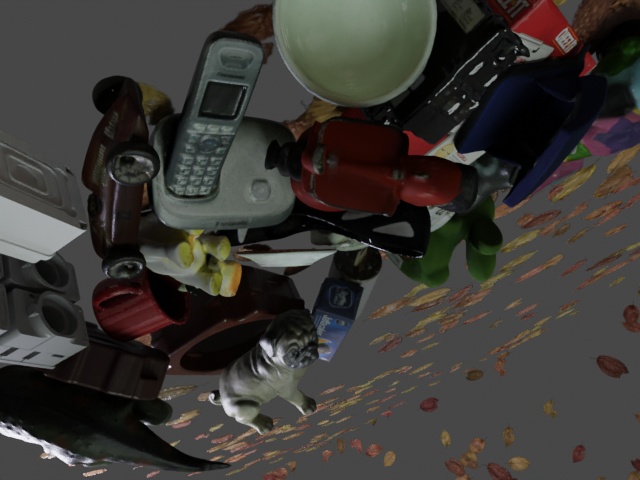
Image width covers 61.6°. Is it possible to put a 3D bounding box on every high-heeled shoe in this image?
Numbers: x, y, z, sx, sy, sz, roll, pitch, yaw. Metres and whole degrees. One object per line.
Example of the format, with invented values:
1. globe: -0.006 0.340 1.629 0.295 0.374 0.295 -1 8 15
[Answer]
1. high-heeled shoe: -0.001 -0.002 0.612 0.249 0.145 0.086 -26 152 13

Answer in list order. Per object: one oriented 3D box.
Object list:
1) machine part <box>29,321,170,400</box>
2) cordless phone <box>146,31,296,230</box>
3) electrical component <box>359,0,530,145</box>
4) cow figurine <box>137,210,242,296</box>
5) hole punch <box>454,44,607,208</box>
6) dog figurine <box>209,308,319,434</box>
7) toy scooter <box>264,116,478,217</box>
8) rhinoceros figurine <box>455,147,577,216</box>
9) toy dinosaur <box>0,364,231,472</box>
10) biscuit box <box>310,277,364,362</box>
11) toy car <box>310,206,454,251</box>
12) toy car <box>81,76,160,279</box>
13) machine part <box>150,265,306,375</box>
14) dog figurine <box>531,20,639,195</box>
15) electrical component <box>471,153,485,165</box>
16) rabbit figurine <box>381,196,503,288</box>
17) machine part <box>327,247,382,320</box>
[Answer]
1. machine part: -0.271 0.144 0.665 0.179 0.056 0.179 19 170 3
2. cordless phone: -0.067 -0.095 0.468 0.146 0.089 0.184 -3 143 -35
3. electrical component: 0.086 -0.150 0.448 0.058 0.115 0.134 15 135 -46
4. cow figurine: -0.155 0.022 0.615 0.098 0.068 0.167 6 156 17
5. hole punch: 0.212 -0.103 0.513 0.116 0.092 0.142 -18 150 -25
6. dog figurine: -0.085 0.178 0.772 0.172 0.121 0.190 -20 140 -14
7. toy scooter: 0.017 -0.056 0.416 0.135 0.184 0.075 3 98 -40
8. rhinoceros figurine: 0.219 -0.100 0.657 0.073 0.112 0.190 3 151 -39
9. toy dinosaur: -0.313 0.212 0.647 0.405 0.131 0.192 11 169 5
10. biscuit box: 0.013 0.130 0.849 0.063 0.059 0.202 18 149 0
11. toy car: 0.075 -0.024 0.685 0.202 0.056 0.073 -14 162 41
12. toy car: -0.174 -0.046 0.458 0.053 0.089 0.202 -4 148 -25
13. machine part: -0.138 0.124 0.812 0.201 0.087 0.201 -36 152 20
14. dog figurine: 0.324 -0.147 0.663 0.219 0.108 0.191 -32 153 23
15. electrical component: 0.155 -0.101 0.653 0.094 0.063 0.021 -38 151 28
16. rabbit figurine: 0.188 -0.020 0.764 0.170 0.159 0.121 -33 147 -16
17. machine part: 0.048 0.071 0.871 0.079 0.079 0.243 -15 154 -16
